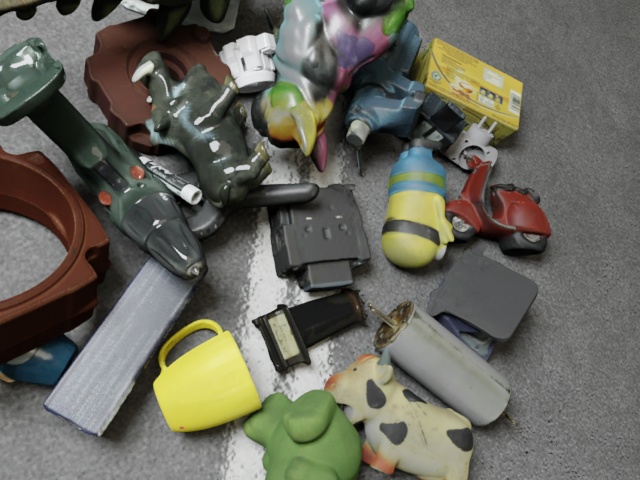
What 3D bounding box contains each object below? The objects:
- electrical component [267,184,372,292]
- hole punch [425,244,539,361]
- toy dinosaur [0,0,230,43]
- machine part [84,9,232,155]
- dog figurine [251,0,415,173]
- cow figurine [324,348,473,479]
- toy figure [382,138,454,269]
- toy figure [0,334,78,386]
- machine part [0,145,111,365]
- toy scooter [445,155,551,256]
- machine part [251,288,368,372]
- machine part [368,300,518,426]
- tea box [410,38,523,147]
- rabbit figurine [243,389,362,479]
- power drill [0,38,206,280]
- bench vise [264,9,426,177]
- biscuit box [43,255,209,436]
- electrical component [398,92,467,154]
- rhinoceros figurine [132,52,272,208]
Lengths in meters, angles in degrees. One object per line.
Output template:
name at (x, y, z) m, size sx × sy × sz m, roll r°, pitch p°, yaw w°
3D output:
electrical component at (-0.001, -0.002, 0.678) m, size 0.115 × 0.058 × 0.134 m, roll -6°, pitch 75°, yaw -22°
hole punch at (0.215, 0.090, 0.733) m, size 0.116 × 0.092 × 0.142 m, roll 33°, pitch 63°, yaw 22°
toy dinosaur at (-0.150, -0.302, 0.568) m, size 0.471 × 0.198 × 0.105 m, roll -28°, pitch 83°, yaw -31°
machine part at (-0.195, -0.194, 0.661) m, size 0.179 × 0.056 × 0.179 m, roll 6°, pitch 72°, yaw -20°
dog figurine at (0.014, -0.193, 0.618) m, size 0.192 × 0.108 × 0.219 m, roll -2°, pitch 84°, yaw 11°
cow figurine at (0.094, 0.209, 0.634) m, size 0.195 × 0.085 × 0.127 m, roll 26°, pitch 71°, yaw -11°
toy figure at (0.128, -0.049, 0.735) m, size 0.089 × 0.082 × 0.180 m, roll 2°, pitch 79°, yaw -2°
toy figure at (-0.316, 0.088, 0.518) m, size 0.154 × 0.057 × 0.064 m, roll 28°, pitch 39°, yaw -10°
machine part at (-0.316, 0.009, 0.487) m, size 0.201 × 0.087 × 0.201 m, roll -28°, pitch 71°, yaw -41°
toy scooter at (0.259, -0.053, 0.791) m, size 0.184 × 0.075 × 0.135 m, roll 10°, pitch 76°, yaw -16°
machine part at (-0.007, 0.101, 0.654) m, size 0.139 × 0.039 × 0.084 m, roll -23°, pitch 75°, yaw -25°
machine part at (0.155, 0.156, 0.680) m, size 0.243 × 0.079 × 0.079 m, roll 38°, pitch 63°, yaw -8°
tea box at (0.225, -0.226, 0.839) m, size 0.169 × 0.068 × 0.098 m, roll 22°, pitch 66°, yaw -14°
rabbit figurine at (-0.035, 0.262, 0.547) m, size 0.170 × 0.121 × 0.159 m, roll -49°, pitch 117°, yaw -42°
power drill at (-0.209, -0.077, 0.509) m, size 0.086 × 0.207 × 0.232 m, roll -45°, pitch 54°, yaw -3°
bench vise at (0.031, -0.231, 0.739) m, size 0.241 × 0.128 × 0.223 m, roll 20°, pitch 75°, yaw 7°
biscuit box at (-0.195, 0.098, 0.562) m, size 0.063 × 0.059 × 0.202 m, roll 34°, pitch 64°, yaw -8°
electrical component at (0.167, -0.170, 0.768) m, size 0.075 × 0.119 × 0.048 m, roll 37°, pitch 63°, yaw -5°
rhinoceros figurine at (-0.131, -0.124, 0.592) m, size 0.112 × 0.073 × 0.190 m, roll -32°, pitch 85°, yaw -3°
